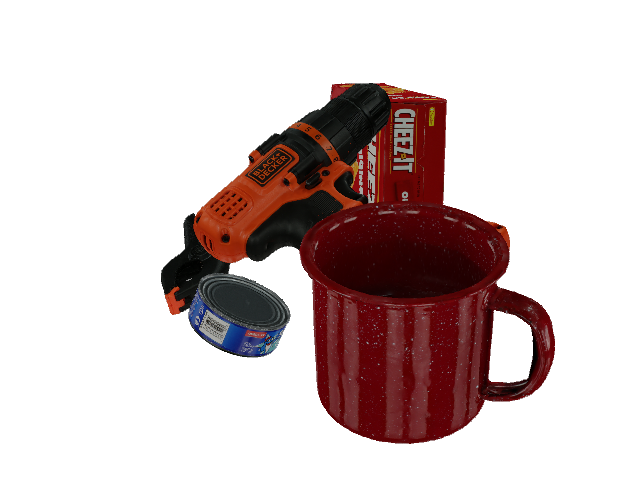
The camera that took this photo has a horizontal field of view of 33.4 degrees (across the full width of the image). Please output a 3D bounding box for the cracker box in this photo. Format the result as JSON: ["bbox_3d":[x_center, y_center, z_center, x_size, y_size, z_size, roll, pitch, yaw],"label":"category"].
[{"bbox_3d":[0.064,-0.074,1.106,0.072,0.164,0.214,-3,13,-11],"label":"cracker box"}]

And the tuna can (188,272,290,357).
[{"bbox_3d":[-0.072,0.066,0.939,0.086,0.034,0.086,20,22,-9],"label":"tuna can"}]

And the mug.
[{"bbox_3d":[0.049,0.040,0.487,0.117,0.081,0.093,11,31,22],"label":"mug"}]

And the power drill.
[{"bbox_3d":[0.034,-0.019,0.734,0.188,0.184,0.057,34,-25,29],"label":"power drill"}]

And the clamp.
[{"bbox_3d":[-0.125,0.021,1.242,0.120,0.039,0.171,-7,37,21],"label":"clamp"}]
